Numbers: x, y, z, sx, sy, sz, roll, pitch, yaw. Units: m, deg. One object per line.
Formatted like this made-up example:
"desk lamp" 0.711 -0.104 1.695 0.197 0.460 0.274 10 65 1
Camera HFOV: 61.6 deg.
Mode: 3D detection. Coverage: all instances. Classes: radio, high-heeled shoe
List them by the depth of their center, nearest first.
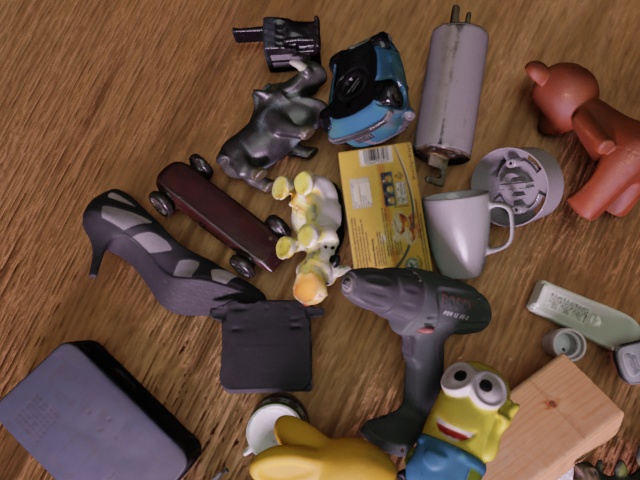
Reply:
"radio" -0.270 0.239 0.670 0.230 0.073 0.131 41 85 5
"high-heeled shoe" -0.190 0.013 0.713 0.249 0.086 0.145 15 47 -16

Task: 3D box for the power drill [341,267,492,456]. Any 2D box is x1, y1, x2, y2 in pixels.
"power drill" 0.100 0.133 0.622 0.232 0.086 0.207 3 91 -39

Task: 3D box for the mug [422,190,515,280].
"mug" 0.186 -0.006 0.672 0.110 0.081 0.107 -1 103 23

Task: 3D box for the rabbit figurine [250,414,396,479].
"rabbit figurine" 0.003 0.266 0.587 0.162 0.122 0.173 46 118 0

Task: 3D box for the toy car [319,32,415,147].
"toy car" 0.069 -0.180 0.693 0.109 0.102 0.162 -17 55 32

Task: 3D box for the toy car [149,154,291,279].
"toy car" -0.129 -0.030 0.707 0.202 0.053 0.089 37 65 5

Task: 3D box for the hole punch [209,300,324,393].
"hole punch" -0.063 0.137 0.674 0.142 0.092 0.116 -2 66 3

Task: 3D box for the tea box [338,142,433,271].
"tea box" 0.082 -0.031 0.690 0.098 0.068 0.169 -6 83 4

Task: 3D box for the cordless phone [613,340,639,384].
"cordless phone" 0.432 0.092 0.649 0.184 0.088 0.146 -14 83 0

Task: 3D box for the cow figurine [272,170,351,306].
"cow figurine" -0.003 -0.001 0.683 0.068 0.098 0.167 -14 77 39

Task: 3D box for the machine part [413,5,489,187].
"machine part" 0.172 -0.188 0.703 0.079 0.079 0.243 9 83 3

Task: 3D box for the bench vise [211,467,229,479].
"bench vise" -0.089 0.397 0.568 0.129 0.241 0.223 -35 99 -5

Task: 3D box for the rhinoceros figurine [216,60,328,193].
"rhinoceros figurine" -0.055 -0.153 0.715 0.112 0.073 0.190 41 88 17

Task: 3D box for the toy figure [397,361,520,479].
"toy figure" 0.140 0.211 0.564 0.082 0.089 0.180 24 73 6

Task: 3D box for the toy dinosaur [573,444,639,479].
"toy dinosaur" 0.505 0.310 0.613 0.471 0.105 0.198 19 80 -5

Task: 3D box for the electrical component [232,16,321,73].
"electrical component" -0.057 -0.263 0.723 0.119 0.075 0.047 -2 82 -2

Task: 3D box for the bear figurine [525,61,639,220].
"bear figurine" 0.330 -0.135 0.682 0.196 0.120 0.131 51 131 32
